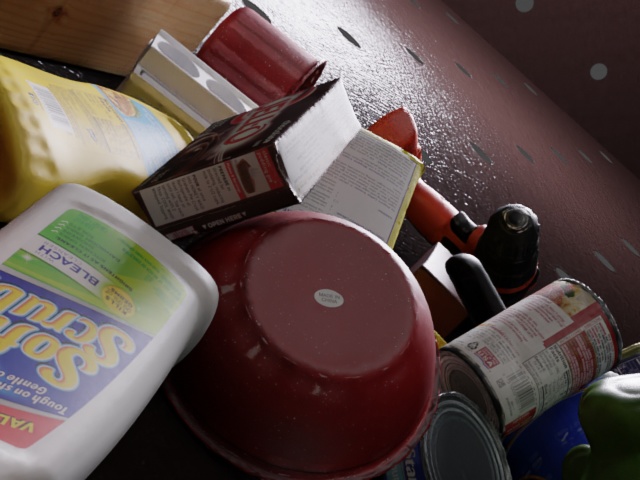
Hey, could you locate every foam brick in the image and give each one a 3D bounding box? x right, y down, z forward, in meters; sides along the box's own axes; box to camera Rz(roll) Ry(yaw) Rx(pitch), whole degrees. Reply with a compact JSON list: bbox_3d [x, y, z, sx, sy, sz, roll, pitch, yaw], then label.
[{"bbox_3d":[0.087,0.045,0.827,0.053,0.051,0.078,45,20,2],"label":"foam brick"}]

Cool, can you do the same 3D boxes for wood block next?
[{"bbox_3d":[-0.166,-0.181,0.741,0.090,0.091,0.205,51,21,19],"label":"wood block"}]

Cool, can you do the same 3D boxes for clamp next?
[{"bbox_3d":[0.125,0.098,0.742,0.171,0.120,0.039,36,-16,-33],"label":"clamp"}]

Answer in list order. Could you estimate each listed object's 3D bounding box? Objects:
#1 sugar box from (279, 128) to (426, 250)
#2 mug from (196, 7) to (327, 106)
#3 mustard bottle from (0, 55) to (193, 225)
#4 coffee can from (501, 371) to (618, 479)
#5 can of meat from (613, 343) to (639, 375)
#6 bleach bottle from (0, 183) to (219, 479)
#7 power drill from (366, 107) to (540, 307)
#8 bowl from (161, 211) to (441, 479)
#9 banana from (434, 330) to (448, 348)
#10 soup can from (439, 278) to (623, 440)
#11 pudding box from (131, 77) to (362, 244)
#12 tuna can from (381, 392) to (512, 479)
[{"bbox_3d":[-0.003,-0.003,0.647,0.093,0.048,0.176,28,48,-2],"label":"sugar box"},{"bbox_3d":[-0.055,-0.132,0.878,0.081,0.093,0.117,38,-11,1],"label":"mug"},{"bbox_3d":[-0.122,-0.047,0.599,0.096,0.058,0.191,55,23,23],"label":"mustard bottle"},{"bbox_3d":[0.192,0.171,0.697,0.102,0.103,0.140,24,28,-43],"label":"coffee can"},{"bbox_3d":[0.282,0.153,0.930,0.102,0.057,0.084,73,-7,-53],"label":"can of meat"},{"bbox_3d":[-0.114,0.062,0.391,0.102,0.068,0.250,38,22,-8],"label":"bleach bottle"},{"bbox_3d":[0.109,-0.023,0.897,0.188,0.057,0.184,51,-16,23],"label":"power drill"},{"bbox_3d":[-0.003,0.041,0.543,0.162,0.055,0.162,10,54,-15],"label":"bowl"},{"bbox_3d":[0.042,0.050,0.759,0.198,0.037,0.069,45,0,0],"label":"banana"},{"bbox_3d":[0.129,0.076,0.672,0.102,0.068,0.068,-26,64,-23],"label":"soup can"},{"bbox_3d":[-0.036,-0.045,0.583,0.039,0.090,0.113,63,28,-18],"label":"pudding box"},{"bbox_3d":[0.072,0.132,0.604,0.086,0.034,0.086,31,47,-39],"label":"tuna can"}]
